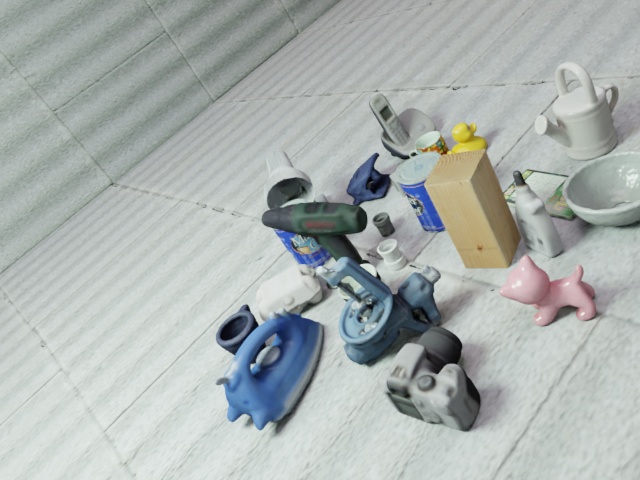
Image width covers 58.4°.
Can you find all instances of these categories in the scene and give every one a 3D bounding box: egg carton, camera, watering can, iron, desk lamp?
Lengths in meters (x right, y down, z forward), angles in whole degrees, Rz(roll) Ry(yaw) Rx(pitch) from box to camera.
[{"bbox_3d":[-0.068,0.119,1.250,0.150,0.070,0.107,-31,30,4],"label":"egg carton"},{"bbox_3d":[0.174,0.198,0.877,0.142,0.101,0.137,3,46,46],"label":"camera"},{"bbox_3d":[0.510,-0.258,1.132,0.173,0.194,0.100,-45,32,-19],"label":"watering can"},{"bbox_3d":[-0.091,0.212,1.063,0.118,0.142,0.259,-2,42,41],"label":"iron"},{"bbox_3d":[-0.064,-0.116,1.443,0.118,0.214,0.203,-29,30,7],"label":"desk lamp"}]

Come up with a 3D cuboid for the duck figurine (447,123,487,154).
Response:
[{"bbox_3d":[0.341,-0.235,1.365,0.104,0.086,0.077,-37,30,-8],"label":"duck figurine"}]

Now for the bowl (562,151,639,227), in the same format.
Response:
[{"bbox_3d":[0.511,-0.075,0.984,0.167,0.075,0.167,-23,31,16],"label":"bowl"}]

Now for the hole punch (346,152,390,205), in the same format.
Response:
[{"bbox_3d":[0.114,-0.156,1.457,0.100,0.091,0.109,-12,36,32],"label":"hole punch"}]

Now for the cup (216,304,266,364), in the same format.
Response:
[{"bbox_3d":[-0.150,0.200,1.184,0.091,0.095,0.118,-18,33,24],"label":"cup"}]

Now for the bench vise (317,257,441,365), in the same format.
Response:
[{"bbox_3d":[0.097,0.089,0.988,0.208,0.220,0.121,-41,31,-15],"label":"bench vise"}]

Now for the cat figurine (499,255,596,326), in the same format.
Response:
[{"bbox_3d":[0.347,0.071,0.882,0.127,0.118,0.067,-16,34,26],"label":"cat figurine"}]

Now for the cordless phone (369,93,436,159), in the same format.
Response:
[{"bbox_3d":[0.212,-0.322,1.512,0.148,0.185,0.093,-47,33,-22],"label":"cordless phone"}]

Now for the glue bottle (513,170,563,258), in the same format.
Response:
[{"bbox_3d":[0.364,-0.050,0.986,0.037,0.173,0.078,-36,30,-5],"label":"glue bottle"}]

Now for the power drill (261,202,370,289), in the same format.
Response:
[{"bbox_3d":[0.011,0.004,1.203,0.228,0.209,0.076,-11,37,33],"label":"power drill"}]
